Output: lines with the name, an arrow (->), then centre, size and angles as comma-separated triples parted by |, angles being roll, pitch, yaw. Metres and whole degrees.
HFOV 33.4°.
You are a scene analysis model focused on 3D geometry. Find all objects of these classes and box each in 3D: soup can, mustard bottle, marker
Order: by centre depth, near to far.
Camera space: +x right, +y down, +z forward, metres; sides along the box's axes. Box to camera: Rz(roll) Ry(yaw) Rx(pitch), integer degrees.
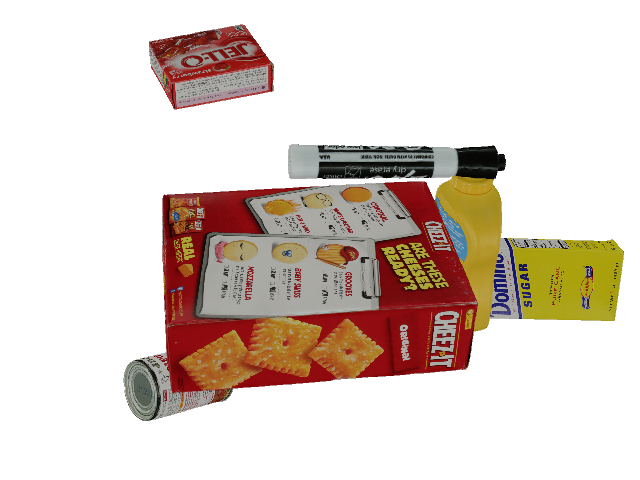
marker -> 0.043, -0.043, 0.590 | 0.121, 0.020, 0.020 | 0, 0, -7
mustard bottle -> 0.147, -0.005, 1.089 | 0.058, 0.192, 0.096 | -10, 37, -15
soup can -> -0.155, 0.153, 1.162 | 0.102, 0.068, 0.069 | -9, 6, -42

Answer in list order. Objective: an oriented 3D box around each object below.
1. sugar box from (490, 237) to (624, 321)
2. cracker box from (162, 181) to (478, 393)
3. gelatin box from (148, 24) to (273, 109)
sugar box -> 0.264, 0.046, 1.268 | 0.176, 0.093, 0.048 | 0, 19, -4
cracker box -> -0.009, 0.030, 0.796 | 0.213, 0.072, 0.164 | -3, 35, -8
gelatin box -> -0.092, -0.147, 0.896 | 0.089, 0.030, 0.073 | -14, 41, -16
